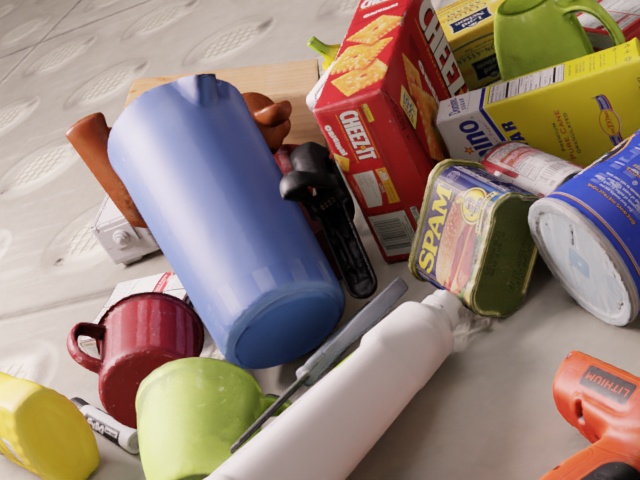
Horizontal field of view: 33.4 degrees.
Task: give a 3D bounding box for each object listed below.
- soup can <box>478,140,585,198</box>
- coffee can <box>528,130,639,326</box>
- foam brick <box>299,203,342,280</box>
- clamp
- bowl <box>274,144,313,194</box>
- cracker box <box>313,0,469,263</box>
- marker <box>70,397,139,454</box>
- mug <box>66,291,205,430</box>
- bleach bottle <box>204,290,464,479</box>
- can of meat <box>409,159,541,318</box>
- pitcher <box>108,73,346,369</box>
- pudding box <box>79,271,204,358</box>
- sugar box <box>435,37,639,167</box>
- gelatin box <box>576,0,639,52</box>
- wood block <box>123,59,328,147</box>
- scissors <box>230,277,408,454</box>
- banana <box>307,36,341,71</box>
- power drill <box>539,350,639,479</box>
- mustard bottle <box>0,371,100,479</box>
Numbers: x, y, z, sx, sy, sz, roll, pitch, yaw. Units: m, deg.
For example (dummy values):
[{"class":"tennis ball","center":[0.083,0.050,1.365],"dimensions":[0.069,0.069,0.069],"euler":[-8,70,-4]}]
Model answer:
[{"class":"soup can","center":[0.174,-0.035,0.841],"dimensions":[0.068,0.068,0.102],"euler":[-35,29,-11]},{"class":"coffee can","center":[0.230,-0.022,0.733],"dimensions":[0.140,0.102,0.103],"euler":[-35,29,-11]},{"class":"foam brick","center":[-0.006,0.001,0.964],"dimensions":[0.051,0.053,0.078],"euler":[-39,31,-20]},{"class":"clamp","center":[0.009,-0.025,0.875],"dimensions":[0.039,0.120,0.171],"euler":[-23,18,12]},{"class":"bowl","center":[-0.067,-0.028,1.064],"dimensions":[0.162,0.055,0.162],"euler":[-22,29,13]},{"class":"cracker box","center":[0.077,-0.111,0.953],"dimensions":[0.072,0.164,0.213],"euler":[-12,33,25]},{"class":"marker","center":[-0.185,0.156,0.911],"dimensions":[0.020,0.020,0.121],"euler":[-43,31,-24]},{"class":"mug","center":[-0.150,0.098,0.875],"dimensions":[0.093,0.117,0.081],"euler":[-61,20,21]},{"class":"bleach bottle","center":[0.018,0.114,0.715],"dimensions":[0.250,0.068,0.103],"euler":[-41,-4,-32]},{"class":"can of meat","center":[0.119,-0.001,0.808],"dimensions":[0.057,0.102,0.084],"euler":[3,18,-29]},{"class":"pitcher","center":[-0.080,-0.007,0.903],"dimensions":[0.145,0.149,0.243],"euler":[-35,57,6]},{"class":"pudding box","center":[-0.159,0.072,1.004],"dimensions":[0.114,0.039,0.090],"euler":[-14,32,30]},{"class":"sugar box","center":[0.195,-0.096,0.896],"dimensions":[0.176,0.093,0.048],"euler":[-18,30,22]},{"class":"gelatin box","center":[0.298,-0.215,1.063],"dimensions":[0.073,0.030,0.089],"euler":[-35,28,-13]},{"class":"wood block","center":[-0.098,-0.129,1.155],"dimensions":[0.206,0.091,0.090],"euler":[-6,31,3]},{"class":"scissors","center":[0.008,0.082,0.774],"dimensions":[0.096,0.016,0.201],"euler":[-45,-3,30]},{"class":"banana","center":[0.028,-0.201,1.226],"dimensions":[0.037,0.069,0.197],"euler":[-49,-3,3]},{"class":"power drill","center":[0.111,0.147,0.620],"dimensions":[0.187,0.057,0.185],"euler":[-39,27,-14]},{"class":"mustard bottle","center":[-0.269,0.151,0.914],"dimensions":[0.192,0.096,0.058],"euler":[6,45,48]}]
